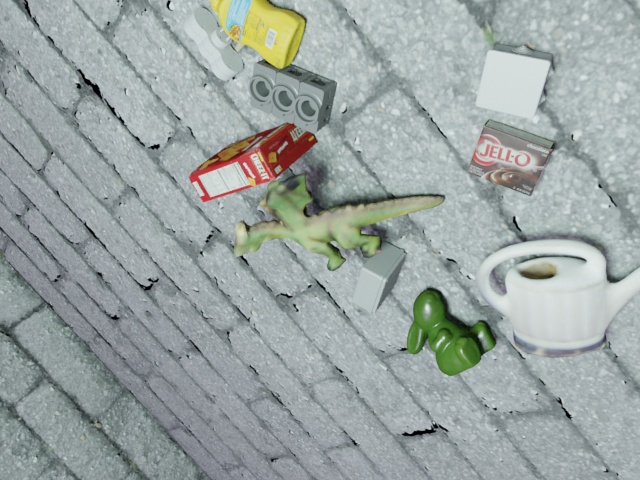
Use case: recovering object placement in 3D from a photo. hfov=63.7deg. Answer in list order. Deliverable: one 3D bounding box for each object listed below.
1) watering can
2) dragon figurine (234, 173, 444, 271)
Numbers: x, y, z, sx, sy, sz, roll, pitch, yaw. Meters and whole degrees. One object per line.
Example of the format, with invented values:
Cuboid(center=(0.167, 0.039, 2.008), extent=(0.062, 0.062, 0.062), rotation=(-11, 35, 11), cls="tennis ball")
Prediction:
Cuboid(center=(0.446, 0.097, 0.872), extent=(0.347, 0.106, 0.220), rotation=(-3, 119, 25), cls="watering can")
Cuboid(center=(0.003, -0.049, 0.977), extent=(0.406, 0.125, 0.240), rotation=(-26, 145, 28), cls="dragon figurine")
